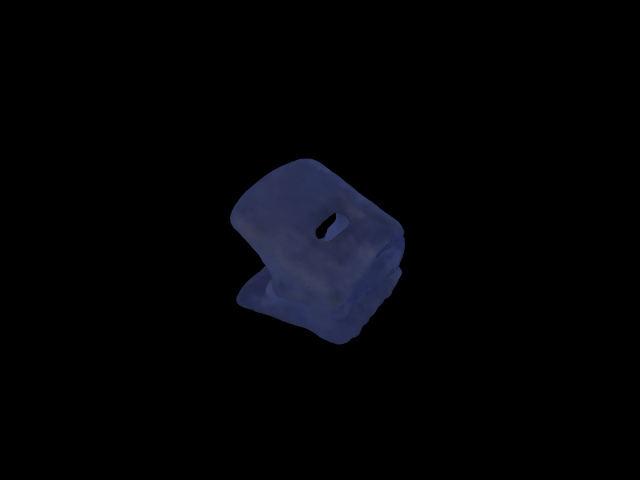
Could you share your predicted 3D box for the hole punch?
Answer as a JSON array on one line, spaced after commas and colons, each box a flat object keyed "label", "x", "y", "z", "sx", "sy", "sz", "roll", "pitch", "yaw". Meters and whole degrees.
[{"label": "hole punch", "x": 0.004, "y": 0.001, "z": 0.400, "sx": 0.100, "sy": 0.091, "sz": 0.109, "roll": 17, "pitch": 36, "yaw": 25}]
